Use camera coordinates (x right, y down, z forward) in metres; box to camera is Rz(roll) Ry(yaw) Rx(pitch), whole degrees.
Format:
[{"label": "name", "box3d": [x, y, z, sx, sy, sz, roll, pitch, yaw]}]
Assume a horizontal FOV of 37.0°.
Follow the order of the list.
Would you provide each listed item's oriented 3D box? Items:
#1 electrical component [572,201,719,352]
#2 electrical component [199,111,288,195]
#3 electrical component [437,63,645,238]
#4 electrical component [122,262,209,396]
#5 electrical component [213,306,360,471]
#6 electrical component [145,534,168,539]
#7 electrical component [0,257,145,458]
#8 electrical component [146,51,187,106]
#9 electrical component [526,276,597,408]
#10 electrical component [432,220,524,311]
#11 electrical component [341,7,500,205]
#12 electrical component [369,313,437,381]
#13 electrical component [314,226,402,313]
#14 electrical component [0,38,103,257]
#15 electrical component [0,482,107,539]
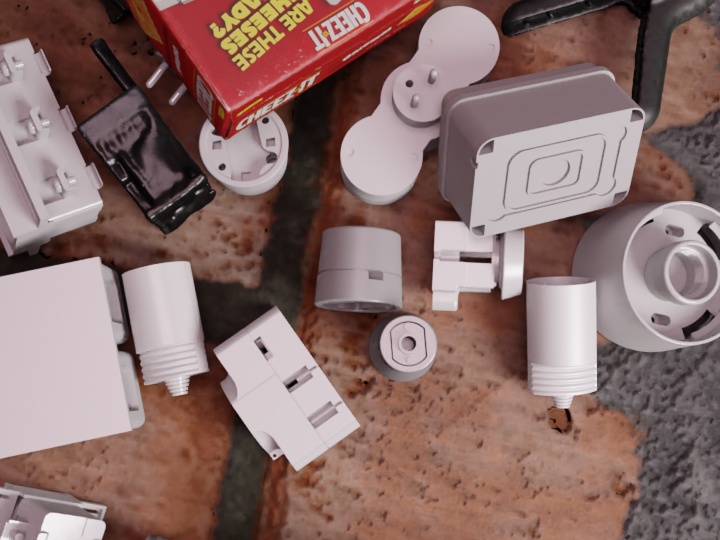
[{"label": "electrical component", "box3d": [0.195, 0.003, 0.689, 0.099, 0.064, 0.099, 1, 86, -15]}, {"label": "electrical component", "box3d": [-0.072, -0.076, 0.688, 0.055, 0.047, 0.055, 0, 84, -1]}, {"label": "electrical component", "box3d": [0.108, -0.076, 0.662, 0.113, 0.078, 0.057, -14, 45, -15]}, {"label": "electrical component", "box3d": [-0.121, 0.039, 0.677, 0.043, 0.043, 0.081, -12, 84, -2]}, {"label": "electrical component", "box3d": [-0.049, 0.076, 0.671, 0.056, 0.050, 0.089, -35, 85, -5]}, {"label": "electrical component", "box3d": [-0.115, 0.193, 0.660, 0.055, 0.045, 0.045, 29, 84, 2]}, {"label": "electrical component", "box3d": [-0.237, 0.065, 0.663, 0.186, 0.060, 0.105, -12, 84, -2]}, {"label": "electrical component", "box3d": [-0.106, -0.143, 0.696, 0.077, 0.044, 0.079, 37, 84, 3]}, {"label": "electrical component", "box3d": [0.127, 0.047, 0.679, 0.043, 0.043, 0.081, -2, 97, -1]}, {"label": "electrical component", "box3d": [0.076, -0.006, 0.685, 0.055, 0.048, 0.066, 2, 84, 7]}, {"label": "electrical component", "box3d": [0.039, -0.107, 0.680, 0.052, 0.073, 0.138, 35, 84, 3]}, {"label": "electrical component", "box3d": [0.028, 0.047, 0.668, 0.044, 0.065, 0.044, 0, 84, -1]}, {"label": "electrical component", "box3d": [0.000, 0.000, 0.679, 0.055, 0.055, 0.047, 3, 80, -1]}, {"label": "electrical component", "box3d": [-0.214, -0.079, 0.677, 0.063, 0.079, 0.121, -23, 84, -25]}, {"label": "electrical component", "box3d": [-0.199, 0.197, 0.642, 0.079, 0.063, 0.121, 22, 82, -40]}]
